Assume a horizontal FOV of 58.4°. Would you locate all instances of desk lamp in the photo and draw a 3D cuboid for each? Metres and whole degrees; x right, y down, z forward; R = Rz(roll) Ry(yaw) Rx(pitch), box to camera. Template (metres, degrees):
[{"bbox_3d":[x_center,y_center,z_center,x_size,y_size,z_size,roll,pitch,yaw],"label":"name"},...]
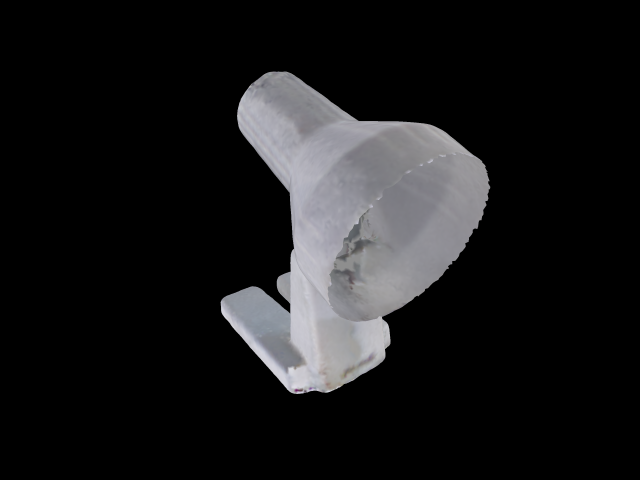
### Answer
[{"bbox_3d":[0.004,0.001,0.400,0.118,0.214,0.202,-19,34,-31],"label":"desk lamp"}]
